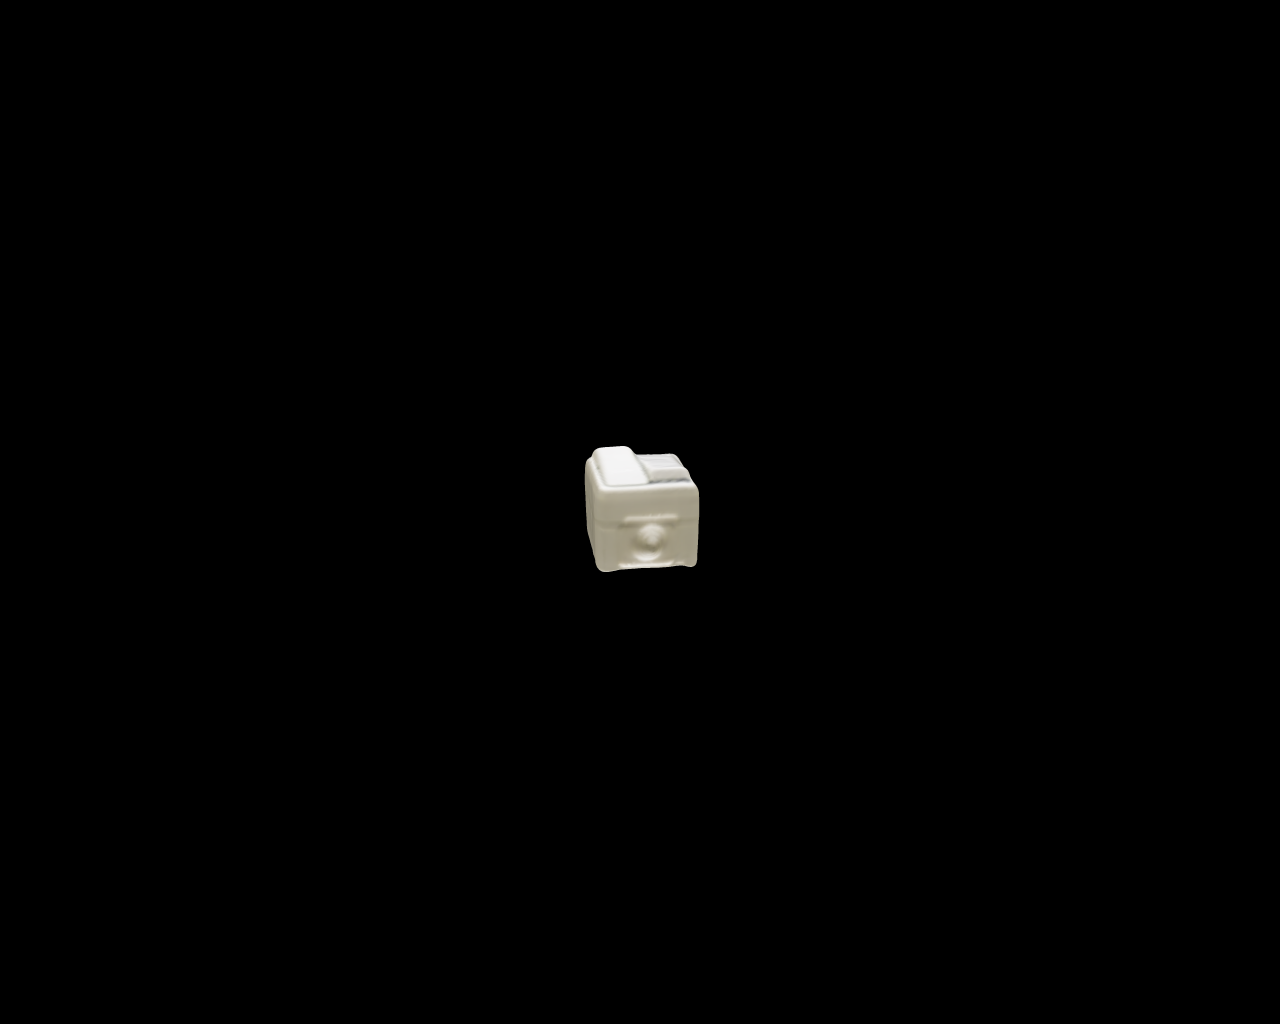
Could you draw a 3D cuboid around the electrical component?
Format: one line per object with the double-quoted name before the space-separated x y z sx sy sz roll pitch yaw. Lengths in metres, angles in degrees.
"electrical component" 0.001 -0.003 0.650 0.062 0.061 0.096 -2 18 -7
